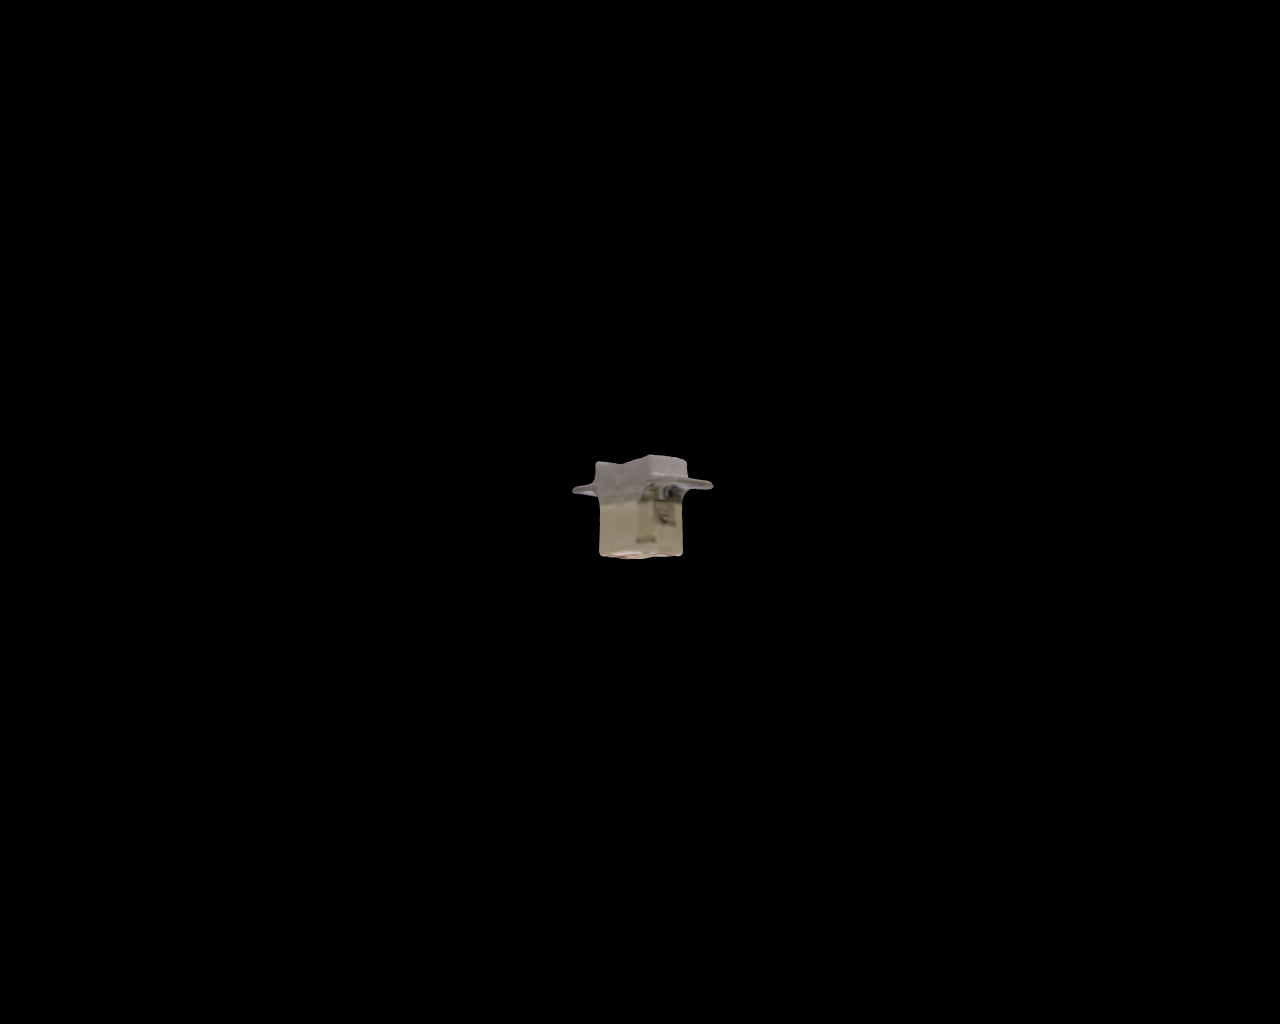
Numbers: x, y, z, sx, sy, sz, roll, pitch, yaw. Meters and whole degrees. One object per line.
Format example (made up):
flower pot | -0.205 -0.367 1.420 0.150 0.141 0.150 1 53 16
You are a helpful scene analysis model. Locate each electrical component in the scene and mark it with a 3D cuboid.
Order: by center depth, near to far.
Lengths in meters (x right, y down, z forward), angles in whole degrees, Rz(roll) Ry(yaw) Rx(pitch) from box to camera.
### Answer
electrical component | 0.001 -0.003 0.650 0.081 0.063 0.042 -5 -8 40
